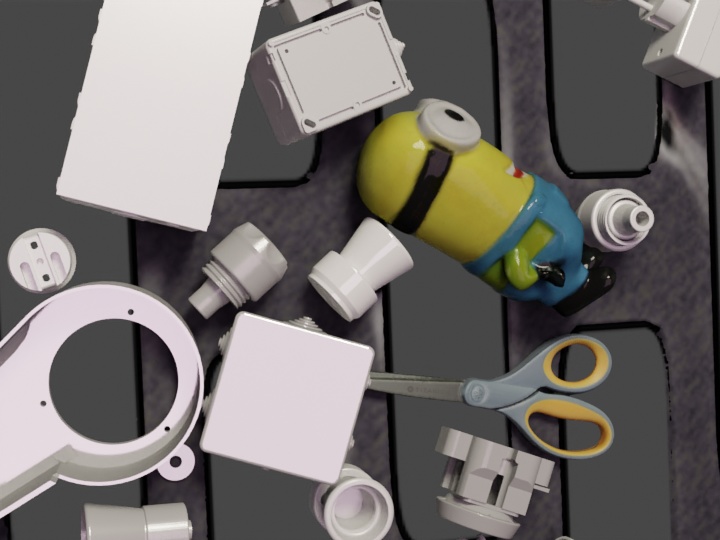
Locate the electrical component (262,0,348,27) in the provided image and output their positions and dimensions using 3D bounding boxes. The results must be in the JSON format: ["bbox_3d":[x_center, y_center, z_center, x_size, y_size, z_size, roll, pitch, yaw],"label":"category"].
[{"bbox_3d":[-0.035,-0.190,0.682,0.066,0.048,0.055,-28,105,-12],"label":"electrical component"}]

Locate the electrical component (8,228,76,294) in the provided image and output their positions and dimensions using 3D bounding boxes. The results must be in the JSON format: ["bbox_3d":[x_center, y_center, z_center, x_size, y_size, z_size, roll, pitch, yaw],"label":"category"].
[{"bbox_3d":[-0.191,-0.005,0.644,0.040,0.046,0.040,0,91,-15],"label":"electrical component"}]

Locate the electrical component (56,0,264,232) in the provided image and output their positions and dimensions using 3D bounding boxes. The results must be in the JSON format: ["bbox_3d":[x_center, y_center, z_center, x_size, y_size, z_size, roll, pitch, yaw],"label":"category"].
[{"bbox_3d":[-0.122,-0.106,0.652,0.089,0.062,0.150,14,88,-14],"label":"electrical component"}]

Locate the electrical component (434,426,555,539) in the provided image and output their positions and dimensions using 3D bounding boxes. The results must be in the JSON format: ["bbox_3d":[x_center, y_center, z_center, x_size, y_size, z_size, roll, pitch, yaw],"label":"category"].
[{"bbox_3d":[0.084,0.142,0.713,0.078,0.058,0.057,20,83,-14],"label":"electrical component"}]

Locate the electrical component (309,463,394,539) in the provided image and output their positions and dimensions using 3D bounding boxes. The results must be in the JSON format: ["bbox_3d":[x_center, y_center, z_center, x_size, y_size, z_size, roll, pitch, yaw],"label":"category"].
[{"bbox_3d":[-0.007,0.150,0.690,0.045,0.055,0.045,0,91,-14],"label":"electrical component"}]

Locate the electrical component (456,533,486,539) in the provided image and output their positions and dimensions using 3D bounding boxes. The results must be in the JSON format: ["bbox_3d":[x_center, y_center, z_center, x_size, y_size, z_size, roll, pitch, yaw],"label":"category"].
[{"bbox_3d":[0.051,0.201,0.713,0.078,0.040,0.040,-31,98,-12],"label":"electrical component"}]

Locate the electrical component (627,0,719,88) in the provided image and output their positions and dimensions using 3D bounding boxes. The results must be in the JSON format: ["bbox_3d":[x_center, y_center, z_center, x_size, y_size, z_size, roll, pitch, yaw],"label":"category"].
[{"bbox_3d":[0.220,-0.182,0.747,0.076,0.047,0.083,23,85,-14],"label":"electrical component"}]

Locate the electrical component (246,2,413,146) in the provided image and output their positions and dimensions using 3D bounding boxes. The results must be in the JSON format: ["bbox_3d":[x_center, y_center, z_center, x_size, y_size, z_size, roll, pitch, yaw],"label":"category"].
[{"bbox_3d":[-0.016,-0.125,0.683,0.096,0.061,0.061,-25,97,-21],"label":"electrical component"}]

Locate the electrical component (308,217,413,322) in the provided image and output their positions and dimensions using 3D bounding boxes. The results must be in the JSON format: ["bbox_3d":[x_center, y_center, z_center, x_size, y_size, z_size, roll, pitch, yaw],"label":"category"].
[{"bbox_3d":[0.000,0.000,0.695,0.055,0.045,0.045,-43,101,-10],"label":"electrical component"}]

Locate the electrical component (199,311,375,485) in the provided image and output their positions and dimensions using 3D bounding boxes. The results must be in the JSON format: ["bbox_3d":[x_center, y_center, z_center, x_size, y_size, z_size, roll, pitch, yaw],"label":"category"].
[{"bbox_3d":[-0.046,0.078,0.676,0.100,0.048,0.099,16,89,-5],"label":"electrical component"}]

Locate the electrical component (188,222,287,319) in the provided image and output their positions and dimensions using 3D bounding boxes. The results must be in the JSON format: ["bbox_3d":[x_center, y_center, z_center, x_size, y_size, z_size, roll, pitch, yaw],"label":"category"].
[{"bbox_3d":[-0.079,0.004,0.675,0.062,0.043,0.043,-43,101,-9],"label":"electrical component"}]

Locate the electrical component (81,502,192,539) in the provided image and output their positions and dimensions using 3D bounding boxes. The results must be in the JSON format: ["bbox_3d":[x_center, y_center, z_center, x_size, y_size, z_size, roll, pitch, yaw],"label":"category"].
[{"bbox_3d":[-0.137,0.163,0.665,0.065,0.044,0.044,-1,91,-19],"label":"electrical component"}]

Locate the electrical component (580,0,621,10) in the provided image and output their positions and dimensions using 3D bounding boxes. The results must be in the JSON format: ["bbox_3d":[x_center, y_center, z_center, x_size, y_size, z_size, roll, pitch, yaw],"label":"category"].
[{"bbox_3d":[0.155,-0.233,0.729,0.076,0.047,0.083,20,86,-14],"label":"electrical component"}]

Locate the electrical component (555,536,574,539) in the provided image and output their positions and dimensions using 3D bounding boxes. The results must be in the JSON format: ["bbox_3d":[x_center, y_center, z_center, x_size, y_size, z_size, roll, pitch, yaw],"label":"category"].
[{"bbox_3d":[0.167,0.220,0.742,0.081,0.043,0.043,29,84,-13],"label":"electrical component"}]

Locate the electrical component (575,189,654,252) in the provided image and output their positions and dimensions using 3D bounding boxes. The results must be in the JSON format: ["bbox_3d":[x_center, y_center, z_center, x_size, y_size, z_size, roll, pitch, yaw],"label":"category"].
[{"bbox_3d":[0.176,-0.034,0.730,0.043,0.062,0.043,0,91,-14],"label":"electrical component"}]
